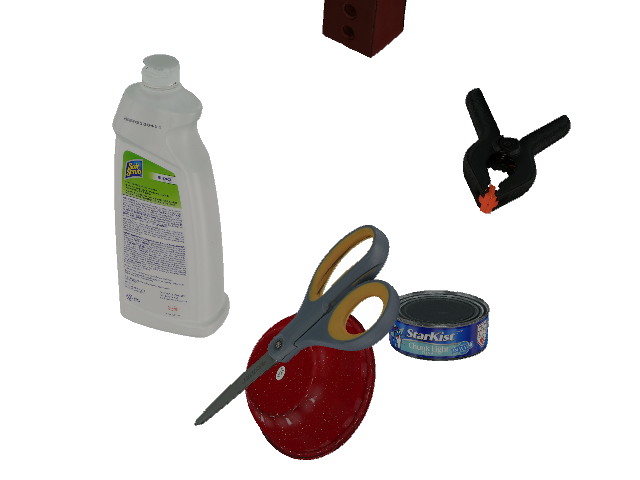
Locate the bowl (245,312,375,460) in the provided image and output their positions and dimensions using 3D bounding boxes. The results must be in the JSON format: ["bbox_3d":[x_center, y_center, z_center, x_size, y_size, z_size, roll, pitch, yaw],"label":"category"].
[{"bbox_3d":[-0.024,0.138,1.081,0.162,0.162,0.055,0,-16,41],"label":"bowl"}]

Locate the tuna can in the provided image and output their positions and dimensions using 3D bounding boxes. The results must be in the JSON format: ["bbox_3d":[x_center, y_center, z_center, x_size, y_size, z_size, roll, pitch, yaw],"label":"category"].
[{"bbox_3d":[0.100,0.072,0.908,0.086,0.034,0.086,-1,16,0],"label":"tuna can"}]

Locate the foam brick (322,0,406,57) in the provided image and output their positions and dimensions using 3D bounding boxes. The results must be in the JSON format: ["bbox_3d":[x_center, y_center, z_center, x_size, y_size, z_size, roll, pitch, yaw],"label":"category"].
[{"bbox_3d":[0.038,-0.201,0.878,0.053,0.078,0.051,29,55,21],"label":"foam brick"}]

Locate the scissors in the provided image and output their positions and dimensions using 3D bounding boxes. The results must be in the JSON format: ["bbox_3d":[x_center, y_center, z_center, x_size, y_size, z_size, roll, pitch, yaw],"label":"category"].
[{"bbox_3d":[-0.014,0.079,0.732,0.016,0.202,0.096,29,13,-37],"label":"scissors"}]

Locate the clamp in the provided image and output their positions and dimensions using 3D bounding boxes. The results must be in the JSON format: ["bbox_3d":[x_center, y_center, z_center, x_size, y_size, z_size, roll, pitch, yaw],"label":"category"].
[{"bbox_3d":[0.193,-0.102,1.168,0.120,0.039,0.171,22,49,18],"label":"clamp"}]

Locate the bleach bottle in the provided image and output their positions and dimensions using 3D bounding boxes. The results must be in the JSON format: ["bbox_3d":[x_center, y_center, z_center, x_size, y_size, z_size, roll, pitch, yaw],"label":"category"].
[{"bbox_3d":[-0.130,-0.038,0.932,0.103,0.251,0.068,12,33,12],"label":"bleach bottle"}]
